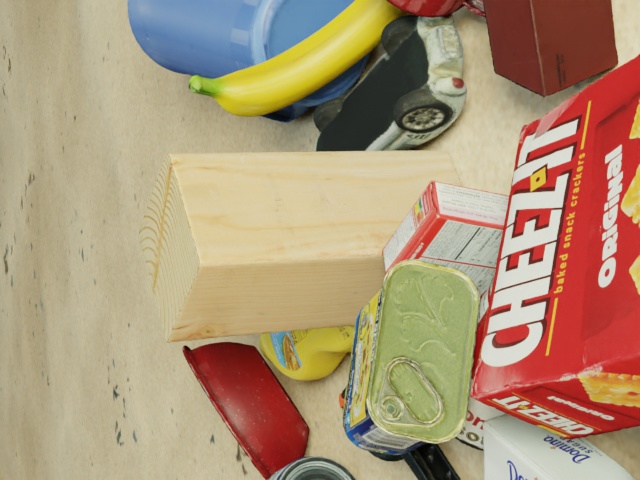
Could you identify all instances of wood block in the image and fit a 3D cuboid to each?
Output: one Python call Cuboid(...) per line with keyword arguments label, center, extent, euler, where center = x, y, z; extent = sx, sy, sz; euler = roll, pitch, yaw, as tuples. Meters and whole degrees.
Cuboid(label="wood block", center=(-0.005, 0.000, 0.716), extent=(0.091, 0.205, 0.090), euler=(-60, 41, 48))

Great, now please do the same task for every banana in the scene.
Cuboid(label="banana", center=(0.003, -0.139, 0.763), extent=(0.037, 0.197, 0.069), euler=(57, 177, 14))

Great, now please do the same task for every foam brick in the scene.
Cuboid(label="foam brick", center=(0.125, -0.128, 0.586), extent=(0.051, 0.053, 0.078), euler=(46, 156, 54))

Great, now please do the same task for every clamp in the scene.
Cuboid(label="clamp", center=(0.063, 0.137, 0.783), extent=(0.172, 0.039, 0.120), euler=(156, 113, -68))

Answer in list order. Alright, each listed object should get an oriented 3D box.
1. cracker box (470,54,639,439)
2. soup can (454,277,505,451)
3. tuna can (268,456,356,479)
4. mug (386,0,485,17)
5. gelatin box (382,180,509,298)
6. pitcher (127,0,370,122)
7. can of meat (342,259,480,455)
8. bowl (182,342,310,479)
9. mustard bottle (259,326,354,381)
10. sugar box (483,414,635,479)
Cuboid(label="cracker box", center=(0.161, -0.011, 0.469), extent=(0.214, 0.072, 0.164), euler=(-32, 38, 60))
Cuboid(label="soup can", center=(0.114, 0.071, 0.638), extent=(0.068, 0.068, 0.102), euler=(65, 147, 36))
Cuboid(label="tuna can", center=(-0.006, 0.222, 0.875), extent=(0.034, 0.086, 0.086), euler=(-46, 52, 53))
Cuboid(label="mug", center=(0.084, -0.186, 0.666), extent=(0.117, 0.093, 0.082), euler=(44, 149, 4))
Cuboid(label="gelatin box", center=(0.093, 0.002, 0.651), extent=(0.073, 0.089, 0.030), euler=(122, 151, -49))
Cuboid(label="pitcher", center=(-0.056, -0.179, 0.907), extent=(0.243, 0.149, 0.145), euler=(32, 106, 55))
Cuboid(label="can of meat", center=(0.050, 0.073, 0.630), extent=(0.084, 0.057, 0.102), euler=(123, 158, -68))
Cuboid(label="bowl", center=(-0.057, 0.147, 0.955), extent=(0.162, 0.055, 0.162), euler=(56, 175, 7))
Cuboid(label="mustard bottle", center=(-0.006, 0.065, 0.888), extent=(0.192, 0.058, 0.096), euler=(-43, 55, 57))
Cuboid(label="sugar box", center=(0.135, 0.191, 0.605), extent=(0.093, 0.048, 0.176), euler=(38, 136, 55))
